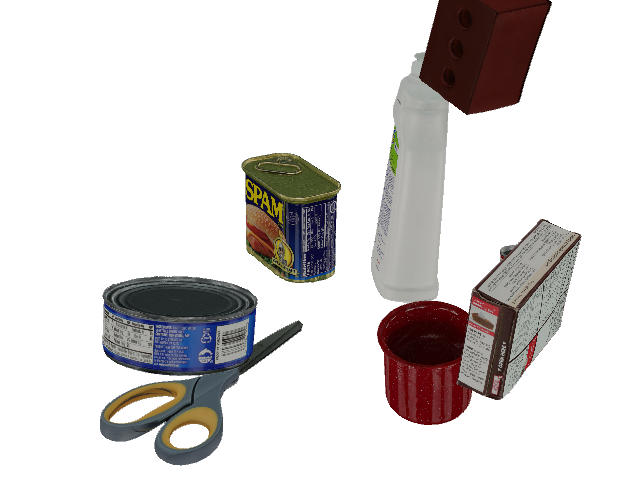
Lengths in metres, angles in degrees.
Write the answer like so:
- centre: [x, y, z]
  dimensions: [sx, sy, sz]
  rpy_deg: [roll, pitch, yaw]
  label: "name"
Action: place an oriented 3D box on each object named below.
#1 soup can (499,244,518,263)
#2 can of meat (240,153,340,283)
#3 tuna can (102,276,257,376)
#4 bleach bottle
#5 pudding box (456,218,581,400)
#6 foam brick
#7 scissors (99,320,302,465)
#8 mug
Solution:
- centre: [0.243, 0.063, 1.266]
  dimensions: [0.068, 0.102, 0.068]
  rpy_deg: [2, 15, -1]
  label: "soup can"
- centre: [-0.027, -0.020, 0.933]
  dimensions: [0.057, 0.084, 0.102]
  rpy_deg: [-14, 29, -28]
  label: "can of meat"
- centre: [-0.079, 0.047, 0.598]
  dimensions: [0.086, 0.034, 0.086]
  rpy_deg: [4, 12, -1]
  label: "tuna can"
- centre: [0.099, -0.068, 1.112]
  dimensions: [0.068, 0.251, 0.102]
  rpy_deg: [1, 26, -8]
  label: "bleach bottle"
- centre: [0.145, 0.050, 0.778]
  dimensions: [0.039, 0.090, 0.113]
  rpy_deg: [22, 40, 25]
  label: "pudding box"
- centre: [0.107, -0.131, 0.703]
  dimensions: [0.051, 0.078, 0.053]
  rpy_deg: [-19, 47, -33]
  label: "foam brick"
- centre: [-0.066, 0.113, 0.799]
  dimensions: [0.201, 0.016, 0.096]
  rpy_deg: [-18, 36, -34]
  label: "scissors"
- centre: [0.102, 0.109, 0.999]
  dimensions: [0.093, 0.081, 0.117]
  rpy_deg: [3, 37, 10]
  label: "mug"
